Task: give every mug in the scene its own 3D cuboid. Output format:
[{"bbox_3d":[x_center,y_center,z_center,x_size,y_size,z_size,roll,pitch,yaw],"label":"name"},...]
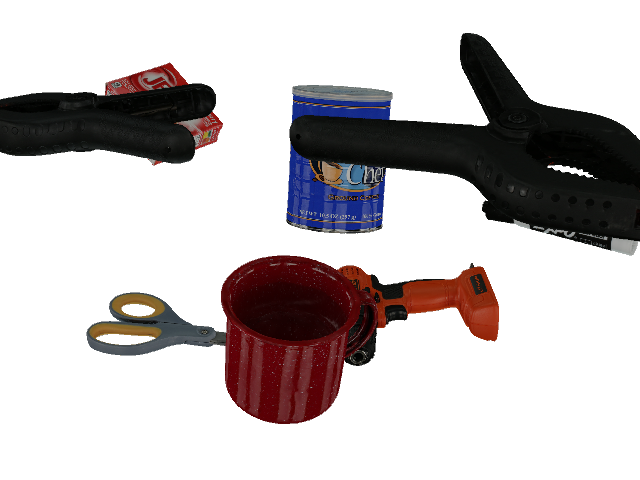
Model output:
[{"bbox_3d":[-0.013,0.067,0.733,0.117,0.081,0.093,-16,42,-27],"label":"mug"}]

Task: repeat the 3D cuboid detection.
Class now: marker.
[{"bbox_3d":[0.179,-0.013,0.809,0.121,0.020,0.020,16,8,29],"label":"marker"}]

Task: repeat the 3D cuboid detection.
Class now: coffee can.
[{"bbox_3d":[0.019,-0.086,1.105,0.103,0.140,0.103,3,12,-1],"label":"coffee can"}]

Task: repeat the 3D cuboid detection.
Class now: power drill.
[{"bbox_3d":[0.105,0.082,1.217,0.187,0.057,0.184,-1,27,-2],"label":"power drill"}]

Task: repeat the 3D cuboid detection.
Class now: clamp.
[{"bbox_3d":[-0.153,-0.083,0.726,0.171,0.039,0.120,5,18,10],"label":"clamp"},{"bbox_3d":[0.097,-0.050,0.591,0.164,0.036,0.210,-26,43,-28],"label":"clamp"}]

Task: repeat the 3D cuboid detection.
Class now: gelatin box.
[{"bbox_3d":[-0.146,-0.119,0.985,0.073,0.089,0.030,-25,-25,-35],"label":"gelatin box"}]

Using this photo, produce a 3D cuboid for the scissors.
[{"bbox_3d":[-0.118,0.079,1.011,0.201,0.016,0.096,-1,33,-9],"label":"scissors"}]
